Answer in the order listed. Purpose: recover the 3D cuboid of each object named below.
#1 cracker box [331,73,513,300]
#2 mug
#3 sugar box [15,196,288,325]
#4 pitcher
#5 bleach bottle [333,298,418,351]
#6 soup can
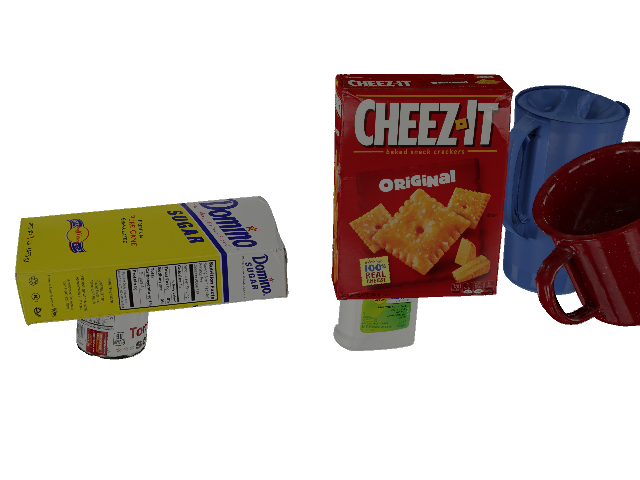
[{"bbox_3d":[0.095,-0.051,1.040,0.164,0.214,0.072,-1,21,-5],"label":"cracker box"},{"bbox_3d":[0.180,0.006,0.658,0.117,0.081,0.093,-41,32,-17],"label":"mug"},{"bbox_3d":[-0.116,0.011,0.735,0.176,0.048,0.093,-8,27,-9],"label":"sugar box"},{"bbox_3d":[0.282,-0.057,1.300,0.149,0.243,0.145,4,27,2],"label":"pitcher"},{"bbox_3d":[0.073,0.005,1.298,0.102,0.251,0.068,-3,16,-18],"label":"bleach bottle"},{"bbox_3d":[-0.194,0.052,1.001,0.068,0.102,0.068,6,21,-3],"label":"soup can"}]
